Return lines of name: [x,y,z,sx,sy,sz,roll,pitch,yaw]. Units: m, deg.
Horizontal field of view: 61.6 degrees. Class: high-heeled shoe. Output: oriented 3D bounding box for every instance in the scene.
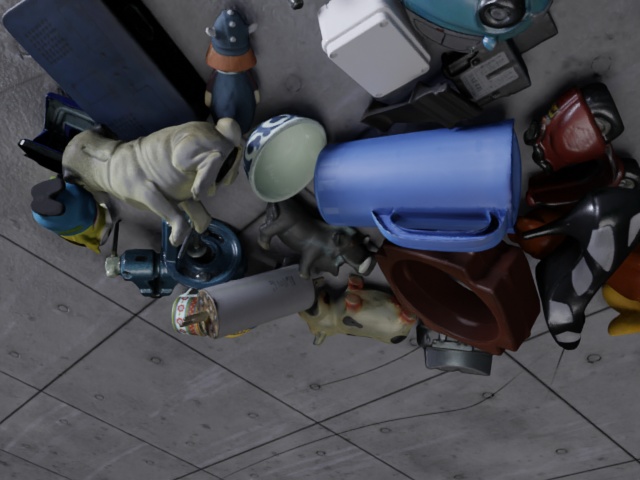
high-heeled shoe: [0.336,0.042,0.645,0.145,0.086,0.248,-15,128,24]

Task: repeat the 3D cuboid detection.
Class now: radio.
radio: [-0.244,-0.211,0.654,0.131,0.073,0.229,-21,128,26]

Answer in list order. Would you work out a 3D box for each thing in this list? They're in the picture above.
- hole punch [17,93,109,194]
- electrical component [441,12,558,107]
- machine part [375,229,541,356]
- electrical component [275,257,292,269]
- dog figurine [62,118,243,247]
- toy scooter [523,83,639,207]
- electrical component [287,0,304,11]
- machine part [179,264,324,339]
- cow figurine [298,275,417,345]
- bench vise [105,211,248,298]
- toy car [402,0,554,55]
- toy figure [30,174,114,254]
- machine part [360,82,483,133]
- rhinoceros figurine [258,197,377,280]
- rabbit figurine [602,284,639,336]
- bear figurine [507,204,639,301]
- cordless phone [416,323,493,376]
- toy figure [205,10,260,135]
hole punch: [-0.339,-0.131,0.751,0.142,0.092,0.116,20,165,-12]
electrical component: [0.202,-0.199,0.594,0.119,0.048,0.074,-22,126,30]
machine part: [0.193,0.058,0.755,0.201,0.087,0.201,17,150,46]
electrical component: [-0.049,0.067,0.914,0.063,0.021,0.094,16,133,-4]
dog figurine: [-0.203,-0.106,0.642,0.190,0.121,0.172,33,96,1]
toy scooter: [0.303,-0.098,0.655,0.135,0.075,0.183,-21,131,29]
electrical component: [-0.039,-0.291,0.529,0.045,0.102,0.078,-28,164,0]
machine part: [-0.095,0.090,0.817,0.243,0.079,0.079,-13,145,-33]
cow figurine: [0.059,0.128,0.913,0.195,0.085,0.127,11,128,-1]
bench vise: [-0.214,0.013,0.813,0.224,0.129,0.240,11,152,-10]
toy car: [0.141,-0.240,0.533,0.162,0.109,0.102,17,152,6]
toy figure: [-0.372,-0.041,0.801,0.089,0.082,0.180,23,169,6]
machine part: [0.111,-0.150,0.618,0.084,0.039,0.139,10,177,-39]
rhinoceros figurine: [-0.002,-0.002,0.811,0.190,0.073,0.112,32,120,-16]
rabbit figurine: [0.509,0.109,0.787,0.163,0.122,0.173,-6,150,20]
bear figurine: [0.365,-0.007,0.719,0.196,0.132,0.120,32,175,20]
cordless phone: [0.239,0.127,0.890,0.147,0.089,0.184,6,123,7]
toy figure: [-0.108,-0.201,0.646,0.058,0.064,0.154,35,138,31]
